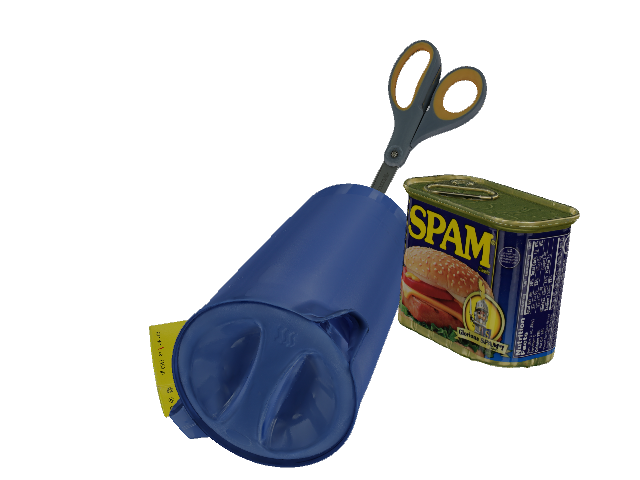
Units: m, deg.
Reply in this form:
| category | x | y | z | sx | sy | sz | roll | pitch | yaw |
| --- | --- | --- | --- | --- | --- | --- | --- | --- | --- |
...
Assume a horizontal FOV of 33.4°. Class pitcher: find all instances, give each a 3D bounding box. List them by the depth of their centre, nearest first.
| category | x | y | z | sx | sy | sz | roll | pitch | yaw |
| --- | --- | --- | --- | --- | --- | --- | --- | --- | --- |
| pitcher | -0.013 | 0.054 | 0.814 | 0.149 | 0.145 | 0.242 | 11 | 28 | 14 |

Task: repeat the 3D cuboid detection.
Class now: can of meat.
| category | x | y | z | sx | sy | sz | roll | pitch | yaw |
| --- | --- | --- | --- | --- | --- | --- | --- | --- | --- |
| can of meat | 0.089 | 0.015 | 0.593 | 0.057 | 0.084 | 0.102 | -8 | 20 | -34 |

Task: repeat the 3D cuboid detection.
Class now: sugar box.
| category | x | y | z | sx | sy | sz | roll | pitch | yaw |
| --- | --- | --- | --- | --- | --- | --- | --- | --- | --- |
| sugar box | -0.069 | 0.108 | 1.009 | 0.176 | 0.048 | 0.093 | -11 | 36 | -7 |

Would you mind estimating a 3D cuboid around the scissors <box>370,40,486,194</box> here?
| category | x | y | z | sx | sy | sz | roll | pitch | yaw |
| --- | --- | --- | --- | --- | --- | --- | --- | --- | --- |
| scissors | 0.086 | -0.078 | 0.928 | 0.096 | 0.202 | 0.016 | 9 | -11 | 18 |
